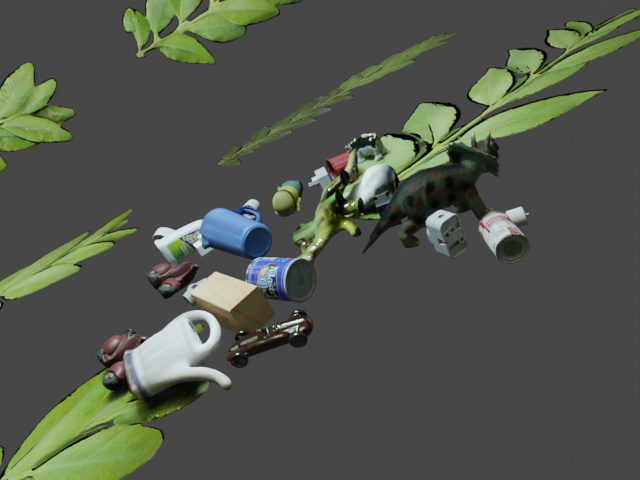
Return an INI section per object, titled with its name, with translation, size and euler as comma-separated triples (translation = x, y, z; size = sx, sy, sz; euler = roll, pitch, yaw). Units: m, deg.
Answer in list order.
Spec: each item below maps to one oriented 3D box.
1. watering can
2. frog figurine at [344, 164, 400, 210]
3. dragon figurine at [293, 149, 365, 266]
[watering can]
translation = -0.307, 0.262, 1.101
size = 0.225, 0.102, 0.352
euler = -32, 26, -9
[frog figurine]
translation = 0.140, -0.150, 1.457
size = 0.159, 0.120, 0.141
euler = -5, 50, 16
[dragon figurine]
translation = 0.004, -0.071, 1.406
size = 0.239, 0.121, 0.420
euler = -32, 28, 32
